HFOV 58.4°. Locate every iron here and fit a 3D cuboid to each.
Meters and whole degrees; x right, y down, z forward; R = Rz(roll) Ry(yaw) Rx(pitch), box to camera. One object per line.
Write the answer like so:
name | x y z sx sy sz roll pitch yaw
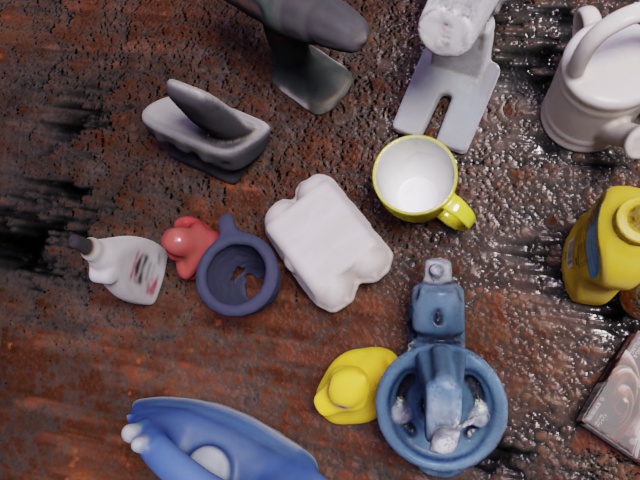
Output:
iron | -0.119 0.232 0.581 0.257 0.141 0.119 26 81 16

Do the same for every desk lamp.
desk lamp | 0.157 -0.232 0.616 0.117 0.214 0.203 20 80 15

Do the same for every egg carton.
egg carton | 0.006 0.002 0.657 0.107 0.069 0.150 -38 72 -1

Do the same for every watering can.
watering can | 0.299 -0.166 0.583 0.101 0.194 0.172 -35 72 0

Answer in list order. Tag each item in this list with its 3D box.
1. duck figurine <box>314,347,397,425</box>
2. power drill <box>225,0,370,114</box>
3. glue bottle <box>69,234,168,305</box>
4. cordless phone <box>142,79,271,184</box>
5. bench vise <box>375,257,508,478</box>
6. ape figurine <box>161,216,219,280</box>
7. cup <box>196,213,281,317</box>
duck figurine | 0.038 0.153 0.603 0.104 0.086 0.077 -32 72 1
power drill | -0.025 -0.233 0.652 0.229 0.209 0.076 38 85 17
glue bottle | -0.227 0.024 0.639 0.037 0.173 0.078 5 76 12
cordless phone | -0.149 -0.150 0.665 0.147 0.185 0.094 20 80 15
bench vise | 0.099 0.119 0.530 0.121 0.220 0.207 -18 73 5
ape figurine | -0.154 0.007 0.673 0.076 0.092 0.078 9 77 13
cup | -0.085 0.034 0.652 0.091 0.095 0.117 -18 73 5
